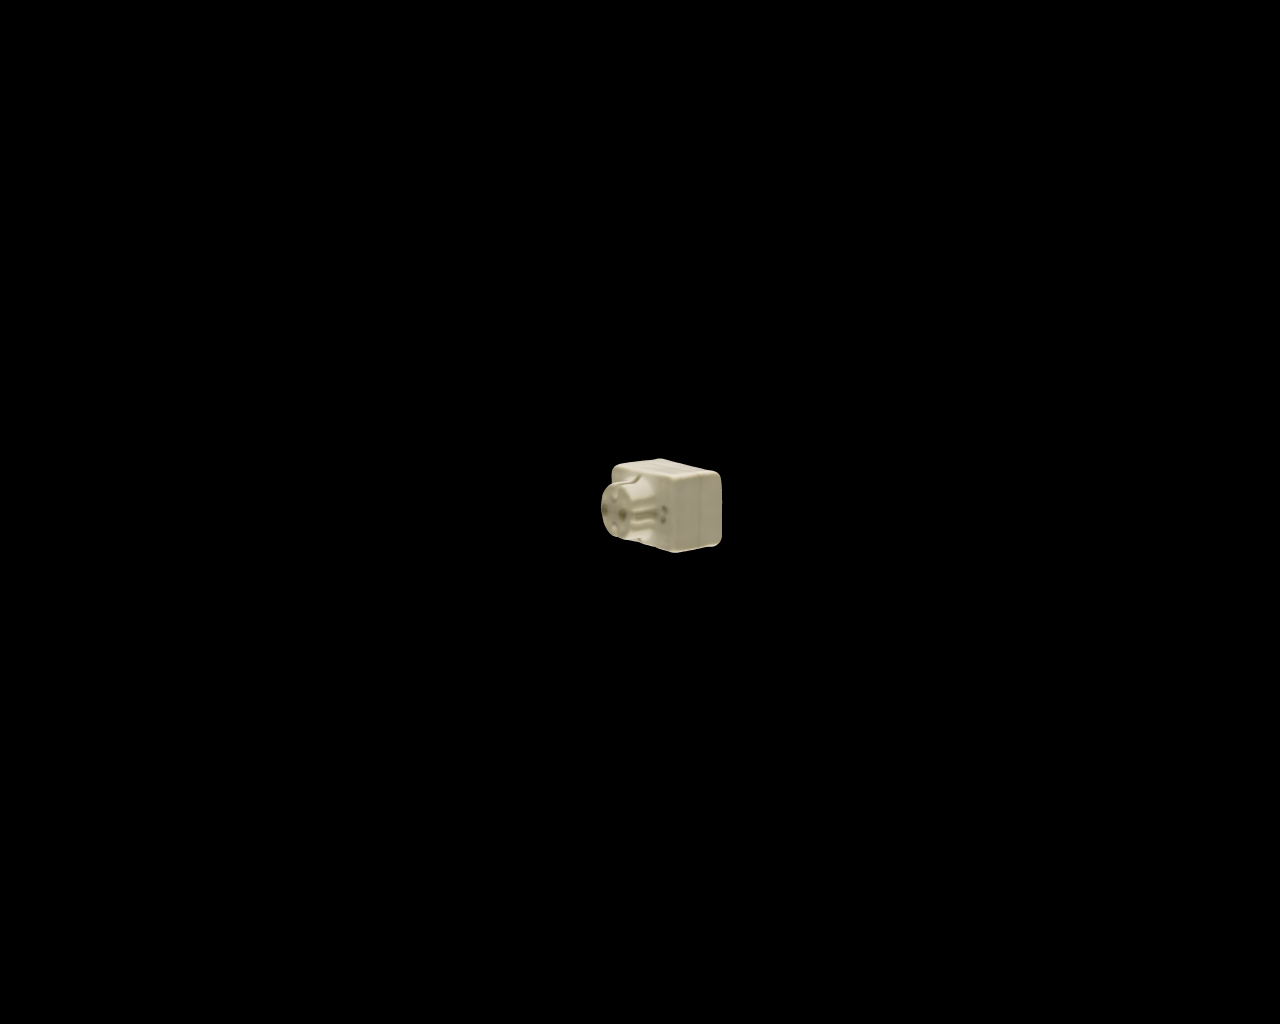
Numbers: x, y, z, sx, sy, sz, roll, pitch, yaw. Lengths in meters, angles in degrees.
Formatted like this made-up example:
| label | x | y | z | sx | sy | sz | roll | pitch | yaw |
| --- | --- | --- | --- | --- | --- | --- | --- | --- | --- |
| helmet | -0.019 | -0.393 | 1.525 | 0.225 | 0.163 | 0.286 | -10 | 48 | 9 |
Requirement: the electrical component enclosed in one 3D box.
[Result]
| label | x | y | z | sx | sy | sz | roll | pitch | yaw |
| --- | --- | --- | --- | --- | --- | --- | --- | --- | --- |
| electrical component | 0.001 | -0.003 | 0.650 | 0.077 | 0.047 | 0.066 | -8 | 14 | -35 |
